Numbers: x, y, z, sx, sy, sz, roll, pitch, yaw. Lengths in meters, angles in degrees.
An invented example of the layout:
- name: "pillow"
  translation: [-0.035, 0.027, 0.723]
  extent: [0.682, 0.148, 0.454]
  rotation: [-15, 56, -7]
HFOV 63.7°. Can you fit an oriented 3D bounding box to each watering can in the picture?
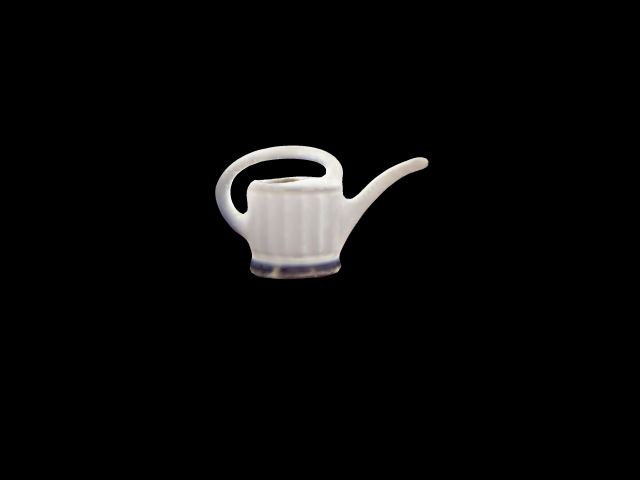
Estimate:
- name: "watering can"
  translation: [0.003, -0.043, 0.850]
  extent: [0.348, 0.222, 0.105]
  rotation: [0, 14, 0]
